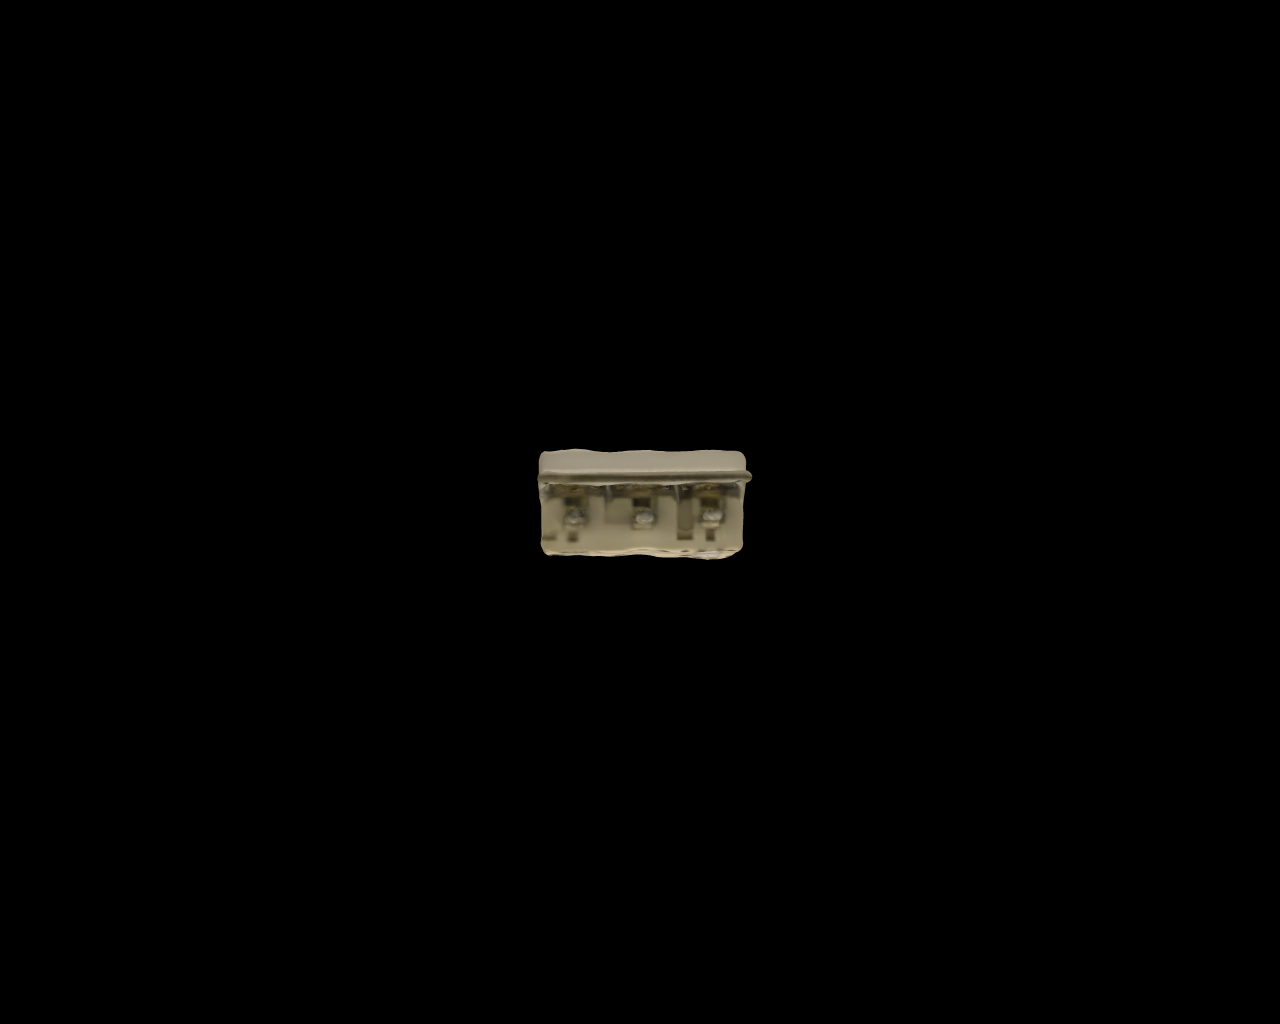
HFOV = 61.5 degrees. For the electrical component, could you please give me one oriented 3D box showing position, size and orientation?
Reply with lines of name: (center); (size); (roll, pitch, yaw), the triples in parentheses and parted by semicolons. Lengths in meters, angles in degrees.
electrical component: (0.001, -0.003, 0.650); (0.121, 0.063, 0.078); (1, -7, -5)
